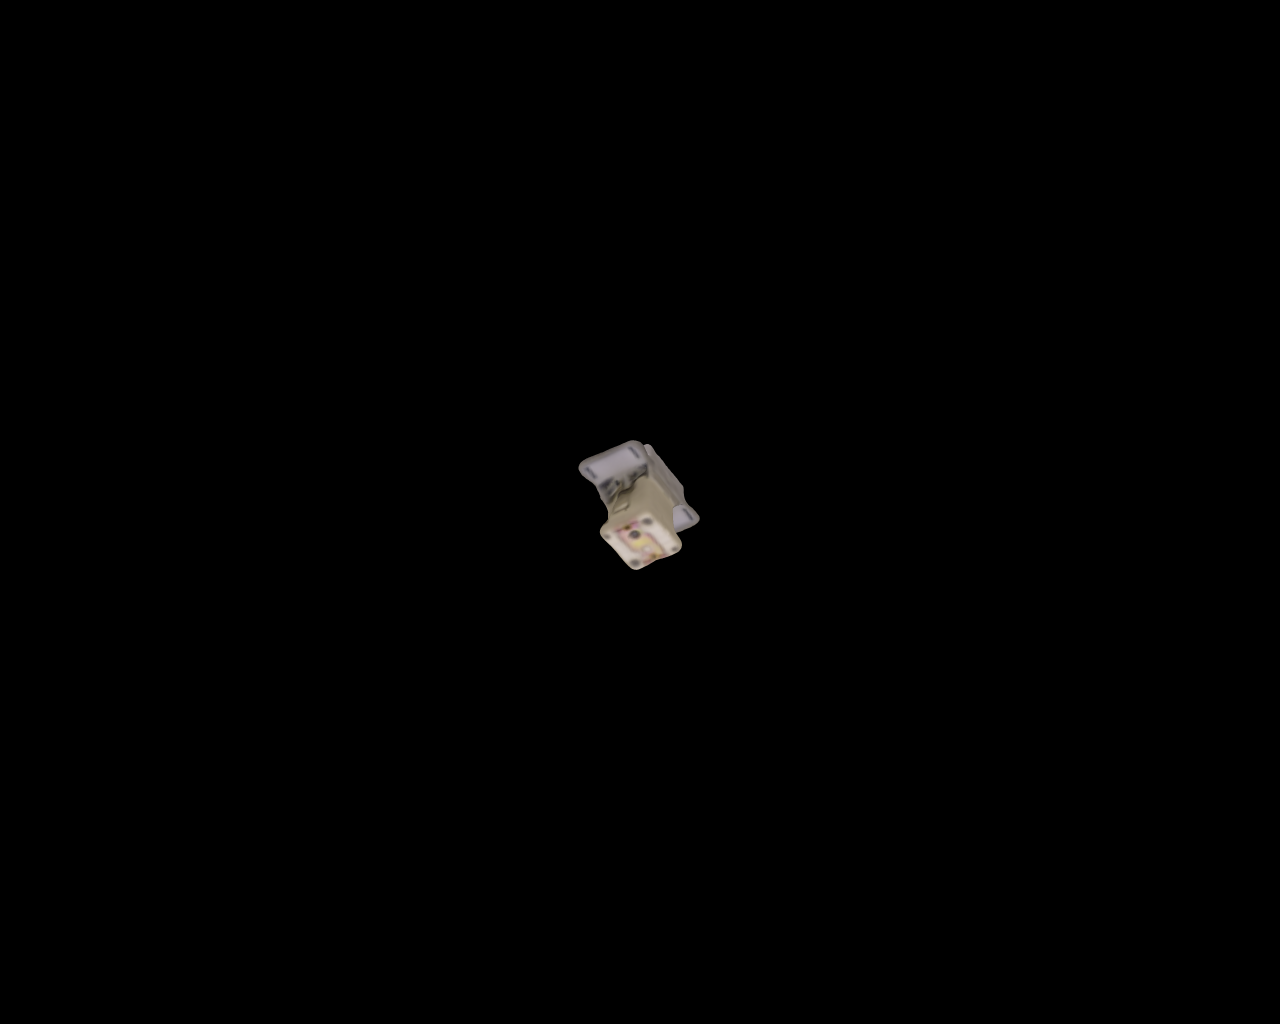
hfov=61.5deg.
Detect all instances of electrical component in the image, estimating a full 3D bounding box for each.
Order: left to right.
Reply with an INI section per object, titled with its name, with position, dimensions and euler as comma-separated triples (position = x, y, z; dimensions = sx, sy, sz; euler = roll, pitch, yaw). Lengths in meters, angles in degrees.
[electrical component]
position = 0.001, -0.003, 0.650
dimensions = 0.042, 0.064, 0.081
euler = -24, -50, 22
